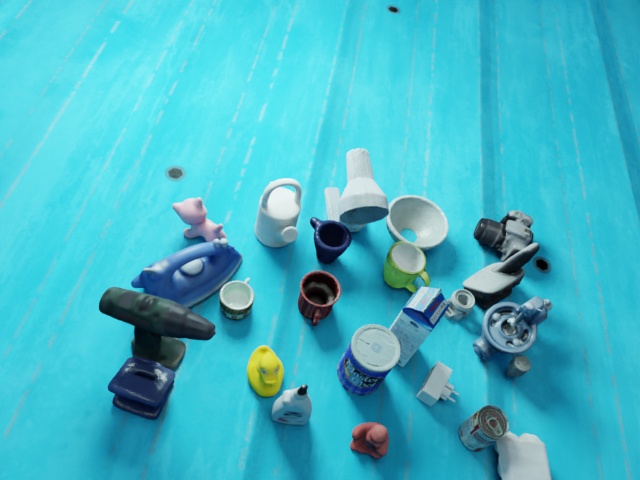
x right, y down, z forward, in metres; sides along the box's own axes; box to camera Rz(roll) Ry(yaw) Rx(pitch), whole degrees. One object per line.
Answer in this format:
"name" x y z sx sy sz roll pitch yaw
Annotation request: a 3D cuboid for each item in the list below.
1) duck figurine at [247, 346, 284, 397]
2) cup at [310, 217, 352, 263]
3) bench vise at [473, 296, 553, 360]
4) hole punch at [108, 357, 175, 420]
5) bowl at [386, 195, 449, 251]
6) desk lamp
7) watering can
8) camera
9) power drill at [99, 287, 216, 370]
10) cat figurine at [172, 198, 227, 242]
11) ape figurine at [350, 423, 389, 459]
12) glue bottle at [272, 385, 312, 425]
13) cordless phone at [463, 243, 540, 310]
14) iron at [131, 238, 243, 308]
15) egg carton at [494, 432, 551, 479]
"duck figurine" -0.109 0.261 1.179 0.078 0.086 0.104 -4 57 -16
"cup" 0.013 0.005 1.382 0.117 0.095 0.092 42 57 16
"bench vise" 0.455 0.168 1.300 0.121 0.220 0.208 38 56 14
"hole punch" -0.343 0.277 1.107 0.108 0.091 0.101 19 53 0
"bowl" 0.241 -0.031 1.476 0.167 0.075 0.167 7 55 -9
"desk lamp" 0.084 -0.106 1.403 0.118 0.213 0.203 -1 56 -14
"watering can" -0.090 -0.069 1.346 0.101 0.194 0.172 -28 66 -28
"camera" 0.486 -0.024 1.516 0.137 0.101 0.143 22 54 2
"power drill" -0.311 0.175 1.112 0.229 0.208 0.076 21 54 2
"cat figurine" -0.278 -0.047 1.332 0.127 0.118 0.067 30 54 8
"ape figurine" 0.107 0.393 1.137 0.076 0.092 0.077 -26 65 -28
"glue bottle" -0.046 0.313 1.104 0.078 0.173 0.037 6 54 -9
"cordless phone" 0.441 0.074 1.384 0.148 0.185 0.094 -29 66 -29
"iron" -0.274 0.053 1.248 0.259 0.141 0.118 -28 66 -29
"egg carton" 0.414 0.471 1.172 0.107 0.069 0.150 8 54 -9
